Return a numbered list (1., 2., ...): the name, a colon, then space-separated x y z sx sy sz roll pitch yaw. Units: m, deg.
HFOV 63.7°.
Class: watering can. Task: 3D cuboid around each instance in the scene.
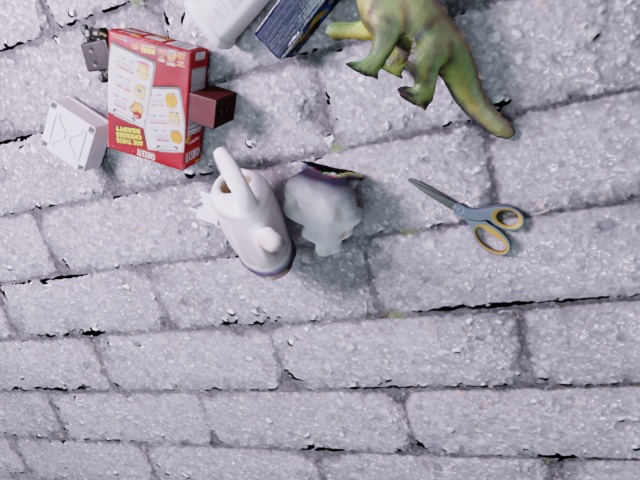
1. watering can: -0.104 -0.020 0.843 0.104 0.354 0.219 -26 130 -7

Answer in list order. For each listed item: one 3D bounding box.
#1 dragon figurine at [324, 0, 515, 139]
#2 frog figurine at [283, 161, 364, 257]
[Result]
1. dragon figurine: 0.157 -0.320 0.702 0.409 0.125 0.238 23 118 -14
2. frog figurine: 0.003 -0.044 0.877 0.137 0.124 0.158 8 104 -5
